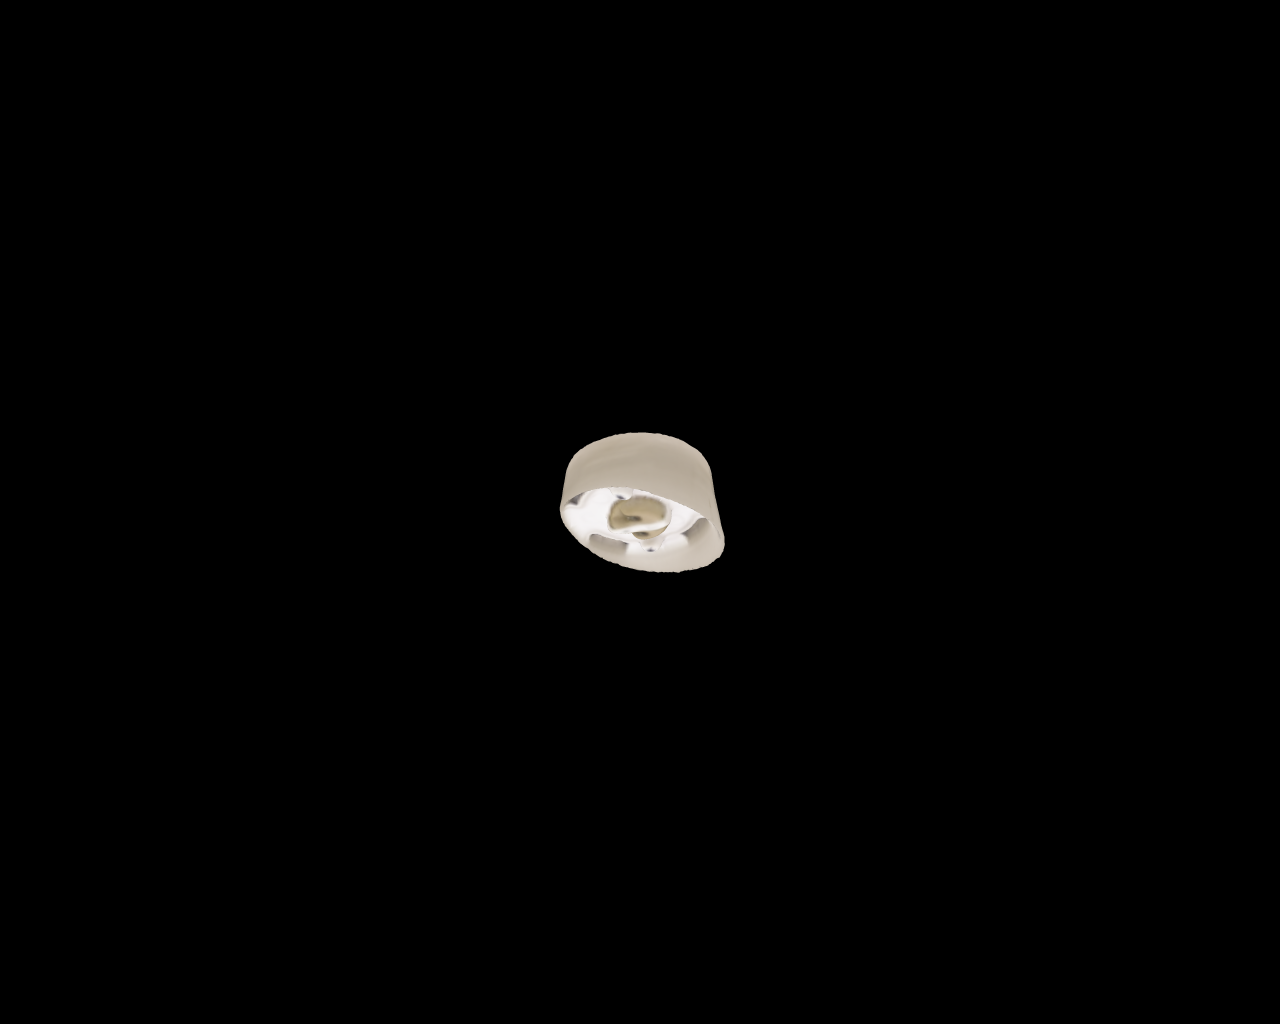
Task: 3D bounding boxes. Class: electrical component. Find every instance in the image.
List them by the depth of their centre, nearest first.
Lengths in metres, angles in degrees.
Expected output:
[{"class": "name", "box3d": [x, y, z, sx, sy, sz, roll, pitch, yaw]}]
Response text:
[{"class": "electrical component", "box3d": [0.001, -0.003, 0.650, 0.099, 0.064, 0.099, 0, -35, 0]}]
